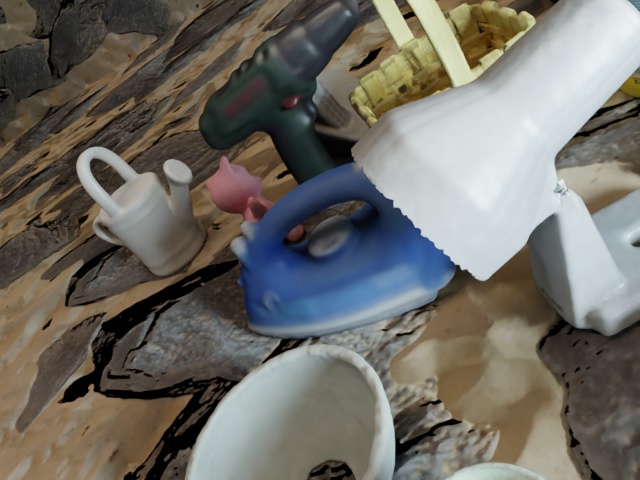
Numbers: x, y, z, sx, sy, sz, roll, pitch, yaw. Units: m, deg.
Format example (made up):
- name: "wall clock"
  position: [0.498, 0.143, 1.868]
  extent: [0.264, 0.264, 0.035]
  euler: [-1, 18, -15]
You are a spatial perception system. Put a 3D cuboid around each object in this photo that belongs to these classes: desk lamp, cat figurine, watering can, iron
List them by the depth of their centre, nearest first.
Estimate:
- name: "desk lamp"
  position: [0.152, -0.038, 0.379]
  extent: [0.203, 0.214, 0.117]
  euler: [-33, 33, 7]
- name: "iron"
  position: [0.005, 0.002, 0.534]
  extent: [0.258, 0.142, 0.118]
  euler: [-25, 35, 18]
- name: "cat figurine"
  position: [-0.091, -0.049, 0.708]
  extent: [0.067, 0.118, 0.127]
  euler: [-41, 33, -6]
- name: "watering can"
  position: [-0.247, -0.052, 0.788]
  extent: [0.173, 0.195, 0.100]
  euler: [-35, 33, 3]

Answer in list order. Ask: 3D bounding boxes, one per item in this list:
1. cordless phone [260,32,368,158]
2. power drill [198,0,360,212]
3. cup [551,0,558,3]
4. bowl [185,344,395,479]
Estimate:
- name: "cordless phone"
  position: [-0.003, -0.212, 0.765]
  extent: [0.094, 0.185, 0.147]
  euler: [-17, 38, 28]
- name: "power drill"
  position: [-0.015, -0.140, 0.667]
  extent: [0.229, 0.209, 0.075]
  euler: [-22, 36, 22]
- name: "cup"
  position: [0.302, -0.358, 0.745]
  extent: [0.092, 0.095, 0.117]
  euler: [-49, 35, -17]
- name: "bowl"
  position: [-0.011, 0.163, 0.411]
  extent: [0.167, 0.075, 0.167]
  euler: [-24, 35, 19]
